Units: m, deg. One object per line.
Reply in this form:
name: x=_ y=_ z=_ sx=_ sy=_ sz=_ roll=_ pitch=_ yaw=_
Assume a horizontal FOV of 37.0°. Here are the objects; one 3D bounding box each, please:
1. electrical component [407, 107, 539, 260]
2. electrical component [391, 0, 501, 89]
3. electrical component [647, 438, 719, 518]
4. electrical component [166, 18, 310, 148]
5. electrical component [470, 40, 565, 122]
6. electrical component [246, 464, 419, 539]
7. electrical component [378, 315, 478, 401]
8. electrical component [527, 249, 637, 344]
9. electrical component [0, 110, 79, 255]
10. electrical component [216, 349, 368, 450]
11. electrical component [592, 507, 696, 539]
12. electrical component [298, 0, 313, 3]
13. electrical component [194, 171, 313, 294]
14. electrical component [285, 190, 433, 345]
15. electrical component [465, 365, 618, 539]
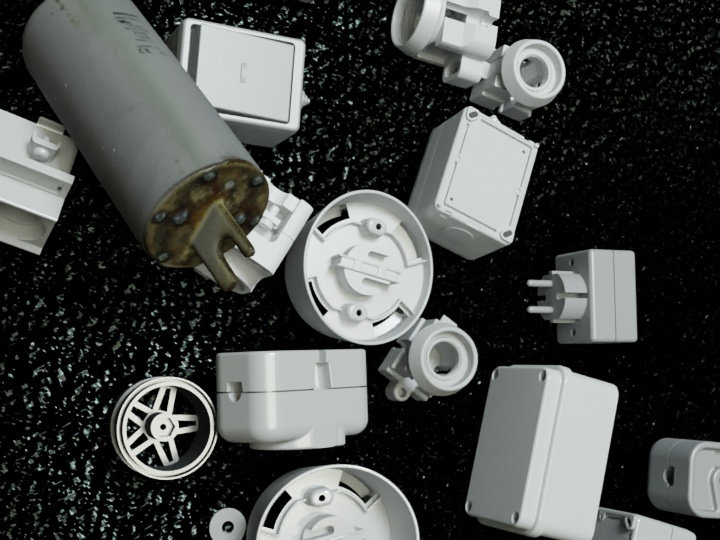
electrical component: x=0.076 y=-0.063 z=0.747 sx=0.062 sy=0.061 sz=0.096 roll=26 pitch=68 yaw=-18
electrical component: x=0.058 y=-0.172 z=0.749 sx=0.057 sy=0.058 sz=0.078 roll=12 pitch=81 yaw=-24
electrical component: x=0.265 y=0.155 z=0.800 sx=0.095 sy=0.059 sz=0.053 roll=8 pitch=82 yaw=-21
electrical component: x=-0.075 y=-0.118 z=0.687 sx=0.096 sy=0.061 sz=0.061 roll=7 pitch=83 yaw=-21
electrical component: x=0.114 y=-0.136 z=0.768 sx=0.066 sy=0.055 sz=0.048 roll=18 pitch=78 yaw=-20
electrical component: x=-0.020 y=0.171 z=0.679 sx=0.099 sy=0.064 sz=0.099 roll=2 pitch=84 yaw=-22
electrical component: x=0.048 y=0.060 z=0.723 sx=0.048 sy=0.055 sz=0.066 roll=39 pitch=72 yaw=-14
electrical component: x=0.154 y=0.020 z=0.774 sx=0.077 sy=0.047 sz=0.065 roll=2 pitch=84 yaw=-22
electrical component: x=-0.229 y=-0.065 z=0.616 sx=0.121 sy=0.079 sz=0.063 roll=22 pitch=55 yaw=-19
electrical component: x=-0.041 y=0.080 z=0.672 sx=0.095 sy=0.054 sz=0.059 roll=3 pitch=83 yaw=-46
electrical component: x=0.188 y=0.202 z=0.744 sx=0.061 sy=0.096 sz=0.061 roll=20 pitch=78 yaw=-19
electrical component: x=-0.084 y=-0.243 z=0.695 sx=0.150 sy=0.062 sz=0.089 roll=14 pitch=80 yaw=-20
electrical component: x=-0.076 y=-0.023 z=0.662 sx=0.050 sy=0.089 sz=0.055 roll=35 pitch=73 yaw=-16
electrical component: x=0.000 y=0.000 z=0.704 sx=0.099 sy=0.064 sz=0.099 roll=2 pitch=84 yaw=-21
electrical component: x=0.123 y=0.124 z=0.735 sx=0.057 sy=0.078 sz=0.113 roll=17 pitch=79 yaw=-23
